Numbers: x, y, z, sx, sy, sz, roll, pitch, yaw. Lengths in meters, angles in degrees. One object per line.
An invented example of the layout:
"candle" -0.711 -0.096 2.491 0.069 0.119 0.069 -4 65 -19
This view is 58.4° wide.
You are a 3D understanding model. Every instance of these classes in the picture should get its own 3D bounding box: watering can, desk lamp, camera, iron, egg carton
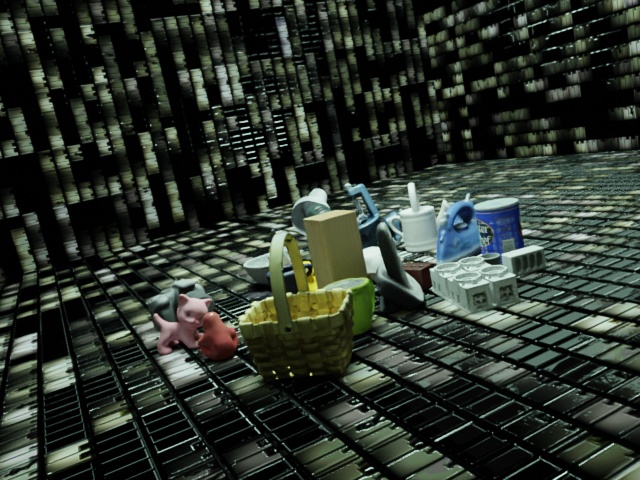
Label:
"watering can" 0.287 -0.070 1.636 0.173 0.194 0.101 -13 11 -6
"desk lamp" -0.004 -0.047 1.780 0.117 0.214 0.203 -9 11 14
"camera" -0.327 0.153 1.386 0.143 0.101 0.136 -19 13 -35
"iron" 0.356 -0.030 1.490 0.118 0.141 0.259 -4 13 36
"egg carton" 0.134 0.062 1.446 0.107 0.069 0.149 -18 12 -31

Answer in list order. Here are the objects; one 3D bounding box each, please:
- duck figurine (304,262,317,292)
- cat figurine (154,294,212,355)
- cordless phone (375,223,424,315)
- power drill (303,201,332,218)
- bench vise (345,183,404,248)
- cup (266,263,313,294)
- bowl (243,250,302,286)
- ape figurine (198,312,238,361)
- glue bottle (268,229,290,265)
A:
"duck figurine" -0.029 0.094 1.413 0.077 0.086 0.105 -3 14 39
"cat figurine" -0.288 0.170 1.210 0.127 0.118 0.067 -11 11 2
"cordless phone" 0.154 0.047 1.187 0.094 0.185 0.147 -11 11 6
"power drill" 0.014 0.005 1.498 0.076 0.208 0.229 -15 11 -16
"bench vise" 0.155 -0.078 1.752 0.208 0.220 0.121 -17 12 -27
"cup" -0.062 0.109 1.344 0.118 0.095 0.091 -18 12 -31
"bowl" -0.126 0.084 1.603 0.167 0.075 0.167 -11 10 2
"ape figurine" -0.201 0.183 1.112 0.078 0.092 0.076 -14 11 -11
"glue bottle" -0.103 0.056 1.456 0.037 0.173 0.078 -5 13 34
